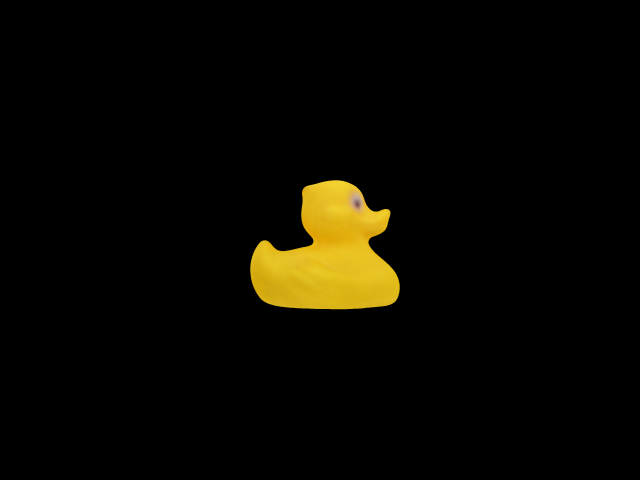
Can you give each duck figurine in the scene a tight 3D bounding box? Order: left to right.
[{"bbox_3d":[0.004,0.001,0.400,0.104,0.086,0.077,0,4,-2],"label":"duck figurine"}]
